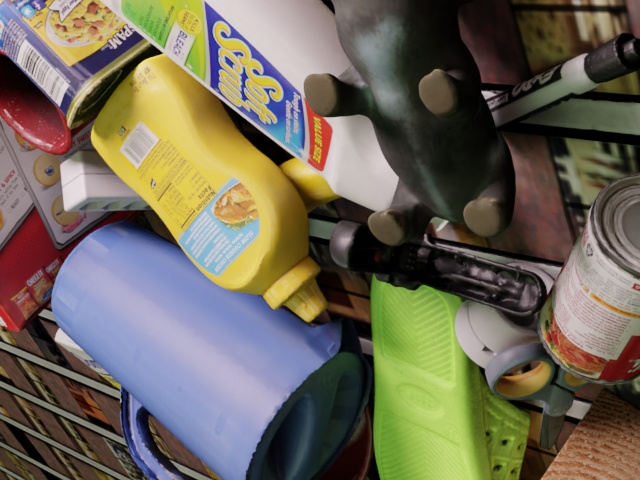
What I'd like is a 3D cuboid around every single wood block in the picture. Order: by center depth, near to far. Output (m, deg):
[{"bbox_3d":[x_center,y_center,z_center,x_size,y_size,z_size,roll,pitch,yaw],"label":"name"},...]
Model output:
[{"bbox_3d":[0.187,0.205,0.730,0.090,0.090,0.206,31,148,20],"label":"wood block"}]

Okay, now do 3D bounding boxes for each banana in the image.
[{"bbox_3d":[-0.017,-0.013,0.745,0.069,0.037,0.198,45,150,0],"label":"banana"}]

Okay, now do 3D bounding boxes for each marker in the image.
[{"bbox_3d":[0.114,-0.075,0.531,0.020,0.020,0.121,50,149,-12],"label":"marker"}]

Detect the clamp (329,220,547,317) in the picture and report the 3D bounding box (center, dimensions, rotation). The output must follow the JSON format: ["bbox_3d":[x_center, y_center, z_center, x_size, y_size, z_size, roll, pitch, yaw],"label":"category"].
[{"bbox_3d":[0.060,0.013,0.626,0.120,0.039,0.171,21,-177,-4],"label":"clamp"}]

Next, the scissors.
[{"bbox_3d":[0.136,0.103,0.680,0.202,0.096,0.016,105,154,-55],"label":"scissors"}]

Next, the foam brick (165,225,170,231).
[{"bbox_3d":[-0.077,-0.031,0.780,0.051,0.053,0.078,36,149,12],"label":"foam brick"}]

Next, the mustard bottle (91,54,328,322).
[{"bbox_3d":[-0.063,-0.024,0.693,0.191,0.058,0.096,50,131,4],"label":"mustard bottle"}]

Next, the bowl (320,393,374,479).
[{"bbox_3d":[-0.011,0.138,0.876,0.162,0.055,0.162,8,104,34],"label":"bowl"}]

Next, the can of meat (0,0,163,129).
[{"bbox_3d":[-0.150,-0.136,0.686,0.084,0.102,0.058,46,150,-1],"label":"can of meat"}]

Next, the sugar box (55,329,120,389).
[{"bbox_3d":[-0.179,0.138,1.083,0.094,0.048,0.176,8,153,47],"label":"sugar box"}]

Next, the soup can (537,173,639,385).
[{"bbox_3d":[0.158,0.022,0.553,0.068,0.068,0.102,33,148,17],"label":"soup can"}]

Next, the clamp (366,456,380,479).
[{"bbox_3d":[-0.022,0.153,0.965,0.210,0.036,0.165,33,147,18],"label":"clamp"}]

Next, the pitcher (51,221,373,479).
[{"bbox_3d":[-0.095,0.094,0.810,0.243,0.149,0.145,32,144,30],"label":"pitcher"}]

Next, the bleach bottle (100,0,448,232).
[{"bbox_3d":[-0.015,-0.100,0.611,0.251,0.068,0.103,41,150,-1],"label":"bleach bottle"}]

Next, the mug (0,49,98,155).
[{"bbox_3d":[-0.186,-0.115,0.772,0.093,0.081,0.117,36,149,12],"label":"mug"}]

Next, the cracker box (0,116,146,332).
[{"bbox_3d":[-0.249,-0.062,0.833,0.072,0.164,0.213,8,135,42],"label":"cracker box"}]
